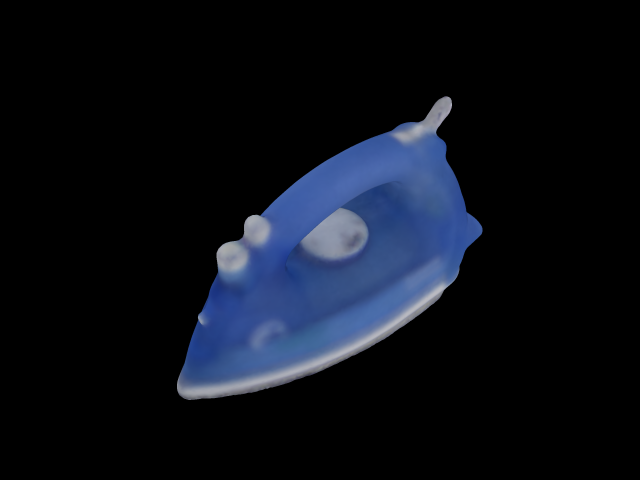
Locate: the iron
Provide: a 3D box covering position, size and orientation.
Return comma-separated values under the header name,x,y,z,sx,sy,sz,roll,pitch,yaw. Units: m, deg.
name,x,y,z,sx,sy,sz,roll,pitch,yaw
iron,0.004,0.001,0.400,0.259,0.141,0.118,-32,54,-27
